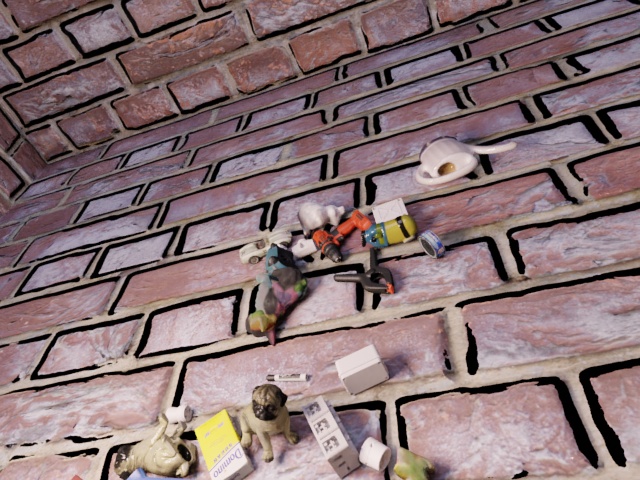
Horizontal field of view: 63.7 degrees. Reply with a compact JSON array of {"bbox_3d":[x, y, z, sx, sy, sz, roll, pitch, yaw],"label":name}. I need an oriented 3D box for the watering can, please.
[{"bbox_3d":[0.486,-0.294,1.797,0.347,0.102,0.229,-23,35,3],"label":"watering can"}]

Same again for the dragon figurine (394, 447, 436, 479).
[{"bbox_3d":[0.232,0.542,0.898,0.244,0.119,0.417,-25,36,-14],"label":"dragon figurine"}]

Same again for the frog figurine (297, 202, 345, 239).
[{"bbox_3d":[0.006,-0.091,1.814,0.159,0.122,0.138,-28,1,10],"label":"frog figurine"}]
